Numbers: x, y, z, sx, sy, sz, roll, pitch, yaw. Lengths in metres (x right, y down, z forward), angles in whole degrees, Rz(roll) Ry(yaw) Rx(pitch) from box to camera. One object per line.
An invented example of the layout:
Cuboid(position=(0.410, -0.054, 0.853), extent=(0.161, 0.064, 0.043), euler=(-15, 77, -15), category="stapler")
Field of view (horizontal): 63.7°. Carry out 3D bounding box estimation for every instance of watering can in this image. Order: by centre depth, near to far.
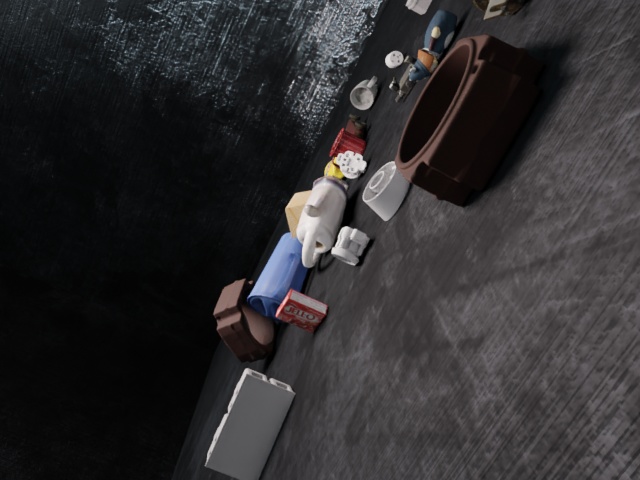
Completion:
Cuboid(position=(0.004, -0.064, 1.276), extent=(0.104, 0.229, 0.340), euler=(16, -27, 5), category="watering can")

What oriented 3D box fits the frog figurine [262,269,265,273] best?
Cuboid(position=(-0.125, 0.102, 1.623), extent=(0.123, 0.163, 0.134), euler=(1, -39, 4), category="frog figurine")
